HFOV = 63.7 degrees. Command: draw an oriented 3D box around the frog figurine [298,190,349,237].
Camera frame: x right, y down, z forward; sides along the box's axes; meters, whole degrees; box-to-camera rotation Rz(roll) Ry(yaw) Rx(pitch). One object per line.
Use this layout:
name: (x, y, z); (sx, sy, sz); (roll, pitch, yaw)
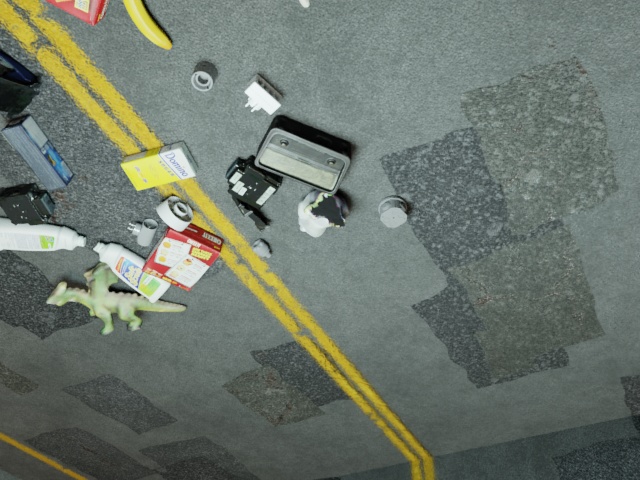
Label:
frog figurine: (0.004, -0.073, 1.445); (0.137, 0.124, 0.158); (3, 169, -12)

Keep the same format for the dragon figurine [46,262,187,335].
dragon figurine: (-0.660, 0.174, 1.678); (0.411, 0.125, 0.237); (-10, 126, -12)

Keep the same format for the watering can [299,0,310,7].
watering can: (-0.140, -0.597, 0.966); (0.224, 0.106, 0.339); (-6, 131, 8)
